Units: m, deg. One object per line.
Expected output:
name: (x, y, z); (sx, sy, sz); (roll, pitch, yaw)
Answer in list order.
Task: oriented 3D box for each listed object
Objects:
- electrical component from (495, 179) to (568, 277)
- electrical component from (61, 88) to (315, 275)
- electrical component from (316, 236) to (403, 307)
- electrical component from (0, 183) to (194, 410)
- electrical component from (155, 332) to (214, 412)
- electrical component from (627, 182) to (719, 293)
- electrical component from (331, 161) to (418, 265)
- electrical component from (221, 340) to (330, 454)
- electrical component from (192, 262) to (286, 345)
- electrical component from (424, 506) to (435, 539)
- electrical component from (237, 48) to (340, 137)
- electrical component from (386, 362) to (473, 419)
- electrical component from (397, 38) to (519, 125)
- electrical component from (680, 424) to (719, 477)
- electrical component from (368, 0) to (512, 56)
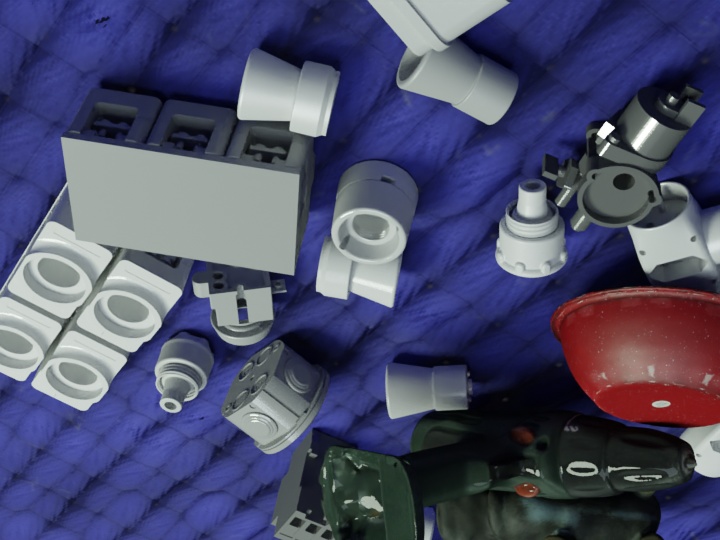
electrical component: (0.113, -0.030, 0.706); (0.048, 0.048, 0.062); (2, 127, 10)
electrical component: (-0.109, -0.060, 0.708); (0.150, 0.061, 0.089); (9, 135, 3)
electrical component: (0.000, 0.000, 0.756); (0.055, 0.045, 0.045); (10, 135, 3)
electrical component: (-0.213, 0.026, 0.814); (0.105, 0.060, 0.186); (30, 132, -17)
electrical component: (-0.142, 0.084, 0.855); (0.043, 0.062, 0.043); (6, 135, 6)
electrical component: (0.222, -0.020, 0.692); (0.079, 0.043, 0.077); (-17, 128, 26)
electrical component: (0.009, -0.037, 0.717); (0.055, 0.047, 0.055); (6, 135, 6)
electrical component: (-0.066, 0.099, 0.843); (0.051, 0.080, 0.080); (41, 128, -19)
electrical component: (-0.087, 0.022, 0.793); (0.066, 0.048, 0.055); (-7, 135, -7)
electrical component: (0.015, 0.259, 1.001); (0.074, 0.052, 0.138); (16, 135, -4)
electrical component: (-0.043, -0.108, 0.659); (0.055, 0.045, 0.045); (13, 135, -2)
electrical component: (0.055, 0.092, 0.839); (0.065, 0.044, 0.044); (-4, 133, 8)
electrical component: (0.060, -0.114, 0.636); (0.065, 0.044, 0.044); (24, 134, -19)
electrical component: (0.298, 0.125, 0.818); (0.079, 0.043, 0.077); (19, 134, -7)
electrical component: (0.024, -0.177, 0.555); (0.057, 0.078, 0.113); (-29, 123, 29)
